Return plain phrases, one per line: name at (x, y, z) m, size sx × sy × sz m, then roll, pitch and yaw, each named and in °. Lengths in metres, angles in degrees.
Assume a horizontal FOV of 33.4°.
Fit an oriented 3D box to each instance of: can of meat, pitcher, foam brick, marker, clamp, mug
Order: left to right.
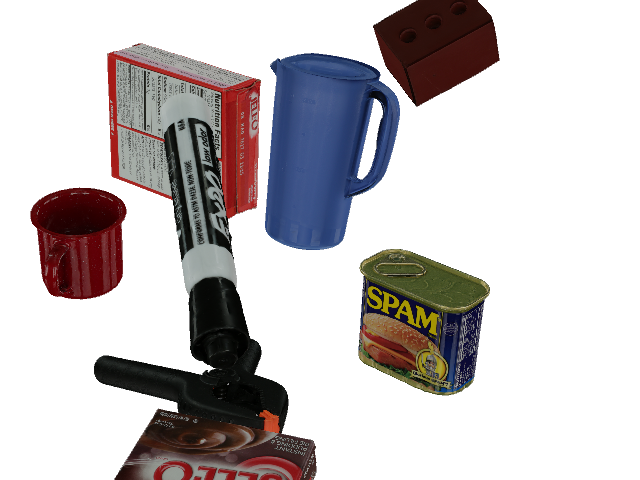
mug at (-0.243, 0.011, 1.062) m, size 0.093 × 0.081 × 0.117 m, roll 9°, pitch 34°, yaw 7°
marker at (-0.041, -0.006, 0.366) m, size 0.020 × 0.121 × 0.020 m, roll -8°, pitch -43°, yaw -7°
clamp at (-0.082, 0.129, 0.934) m, size 0.164 × 0.036 × 0.210 m, roll -8°, pitch 16°, yaw -36°
pitcher at (0.004, -0.112, 1.382) m, size 0.144 × 0.243 × 0.149 m, roll 1°, pitch 22°, yaw -17°
can of meat at (0.078, 0.065, 0.844) m, size 0.102 × 0.084 × 0.057 m, roll 22°, pitch 33°, yaw 34°
foam brick at (0.090, -0.151, 0.817) m, size 0.078 × 0.053 × 0.051 m, roll -30°, pitch -34°, yaw -3°

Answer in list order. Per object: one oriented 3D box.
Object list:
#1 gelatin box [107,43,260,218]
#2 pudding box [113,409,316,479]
gelatin box at (-0.073, -0.059, 0.573) m, size 0.089 × 0.073 × 0.030 m, roll 20°, pitch 32°, yaw 31°
pudding box at (-0.068, 0.156, 0.671) m, size 0.113 × 0.039 × 0.090 m, roll 7°, pitch 30°, yaw 14°
